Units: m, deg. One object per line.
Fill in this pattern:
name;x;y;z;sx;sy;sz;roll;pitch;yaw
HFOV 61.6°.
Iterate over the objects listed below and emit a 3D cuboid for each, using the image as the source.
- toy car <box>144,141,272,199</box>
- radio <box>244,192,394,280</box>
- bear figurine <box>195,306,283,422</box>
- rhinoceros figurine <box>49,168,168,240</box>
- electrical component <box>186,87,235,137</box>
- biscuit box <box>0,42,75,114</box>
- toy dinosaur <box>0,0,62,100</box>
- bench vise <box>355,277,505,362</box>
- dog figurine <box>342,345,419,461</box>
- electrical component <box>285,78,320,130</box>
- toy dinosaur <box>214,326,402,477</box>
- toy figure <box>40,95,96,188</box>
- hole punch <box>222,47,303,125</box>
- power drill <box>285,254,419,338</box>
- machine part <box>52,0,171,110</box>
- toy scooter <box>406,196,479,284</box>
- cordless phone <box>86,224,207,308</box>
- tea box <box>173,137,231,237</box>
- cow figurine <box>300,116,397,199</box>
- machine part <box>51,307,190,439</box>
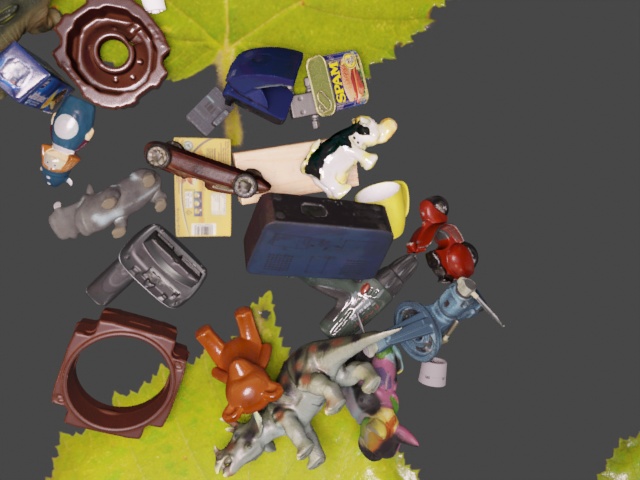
toy car;-0.176;-0.106;0.842;0.202;0.089;0.053;20;100;-5
radio;-0.002;-0.003;0.883;0.229;0.073;0.131;4;137;-19
bear figurine;-0.143;0.216;0.938;0.120;0.196;0.131;-26;104;-5
rhinoceros figurine;-0.348;-0.061;0.886;0.190;0.112;0.073;-32;135;-19
electrical component;-0.182;-0.210;0.889;0.075;0.119;0.047;-46;105;1
biscuit box;-0.418;-0.232;0.785;0.059;0.203;0.062;-45;108;-4
toy dinosaur;-0.510;-0.269;0.761;0.105;0.199;0.471;40;88;-14
bench vise;0.189;0.157;0.993;0.240;0.223;0.129;-14;71;-30
dog figurine;0.114;0.295;1.003;0.108;0.219;0.191;23;95;-20
electrical component;-0.029;-0.243;0.970;0.063;0.021;0.094;-15;104;-10
toy dinosaur;-0.026;0.265;0.967;0.404;0.192;0.131;-53;146;5
toy figure;-0.418;-0.158;0.878;0.064;0.057;0.154;27;96;22
hole punch;-0.090;-0.266;0.878;0.116;0.142;0.092;21;136;-11
power drill;0.051;0.066;1.024;0.207;0.086;0.232;40;90;-24
machine part;-0.333;-0.301;0.870;0.179;0.056;0.179;-2;99;-13
toy scooter;0.227;0.016;1.035;0.135;0.075;0.183;-39;104;-36
cordless phone;-0.308;0.076;0.944;0.184;0.089;0.146;-40;107;8
tea box;-0.204;-0.093;0.932;0.098;0.068;0.169;1;99;-14
cow figurine;0.047;-0.153;0.889;0.098;0.068;0.167;41;87;-10
machine part;-0.349;0.235;0.950;0.201;0.087;0.201;20;97;-16
